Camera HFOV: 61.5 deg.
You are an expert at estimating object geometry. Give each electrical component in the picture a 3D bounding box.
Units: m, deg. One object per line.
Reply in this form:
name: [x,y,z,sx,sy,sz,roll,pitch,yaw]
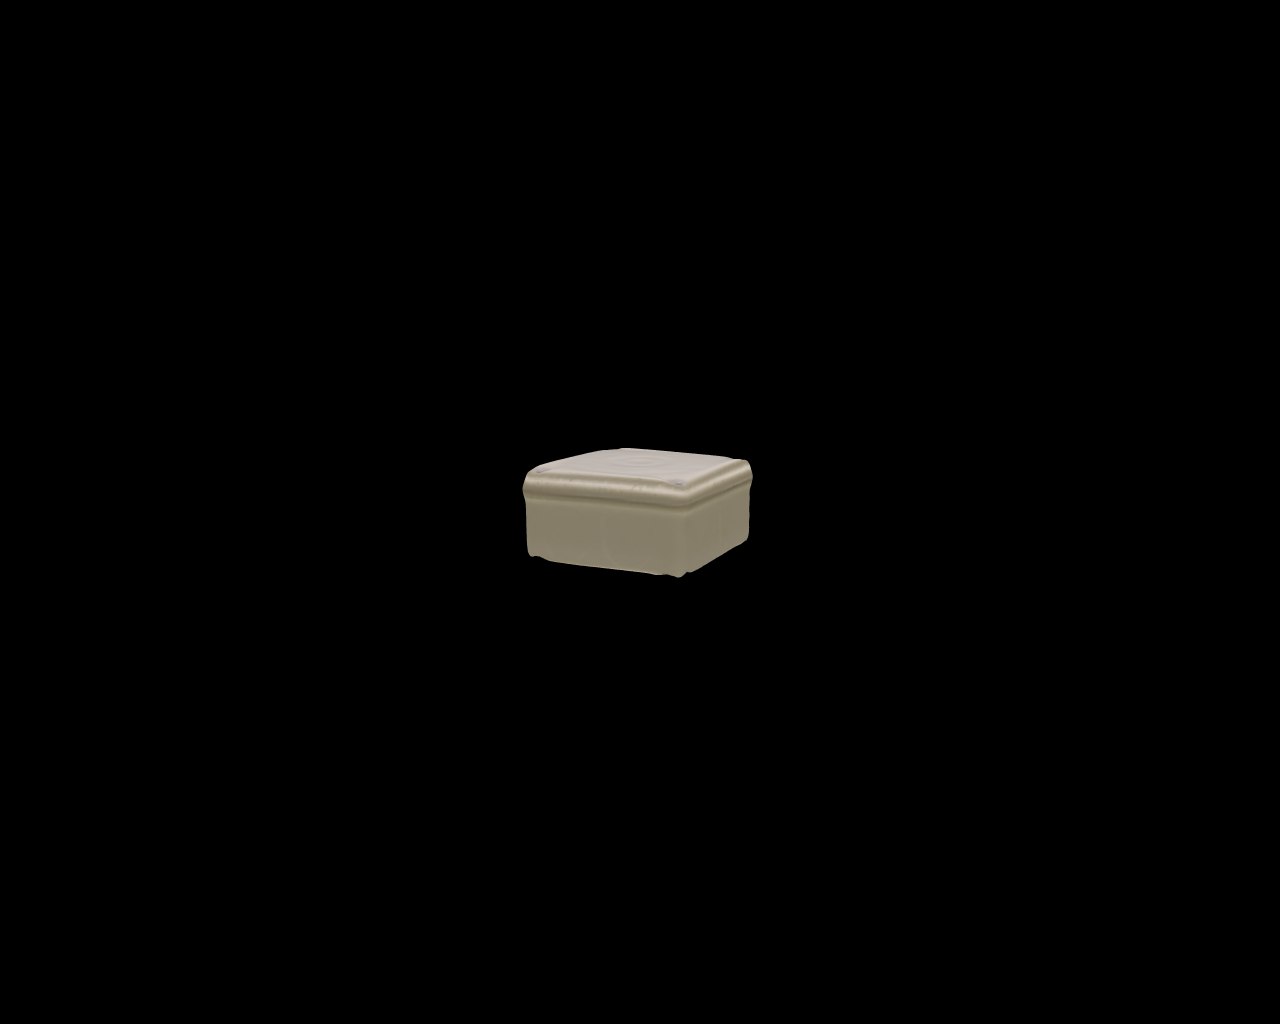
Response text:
electrical component: [0.001,-0.003,0.650,0.109,0.056,0.109,6,13,27]
